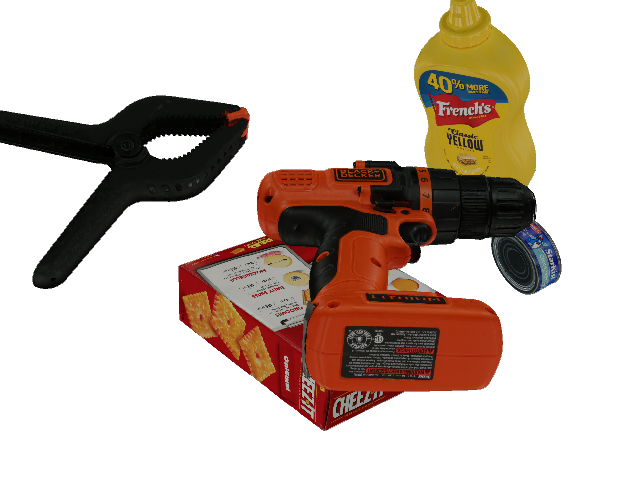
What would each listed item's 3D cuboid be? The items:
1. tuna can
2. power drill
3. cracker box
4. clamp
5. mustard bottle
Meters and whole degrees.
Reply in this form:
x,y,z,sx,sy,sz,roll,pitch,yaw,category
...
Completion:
x,y,z,sx,sy,sz,roll,pitch,yaw,category
0.234,0.018,1.223,0.033,0.086,0.086,-27,10,-21,tuna can
0.054,0.013,0.642,0.184,0.057,0.187,-1,30,-3,power drill
-0.003,0.069,0.968,0.163,0.072,0.214,-20,36,-36,cracker box
-0.147,-0.052,0.806,0.209,0.164,0.036,-14,-29,-17,clamp
0.128,-0.124,0.894,0.096,0.058,0.191,16,-37,27,mustard bottle
